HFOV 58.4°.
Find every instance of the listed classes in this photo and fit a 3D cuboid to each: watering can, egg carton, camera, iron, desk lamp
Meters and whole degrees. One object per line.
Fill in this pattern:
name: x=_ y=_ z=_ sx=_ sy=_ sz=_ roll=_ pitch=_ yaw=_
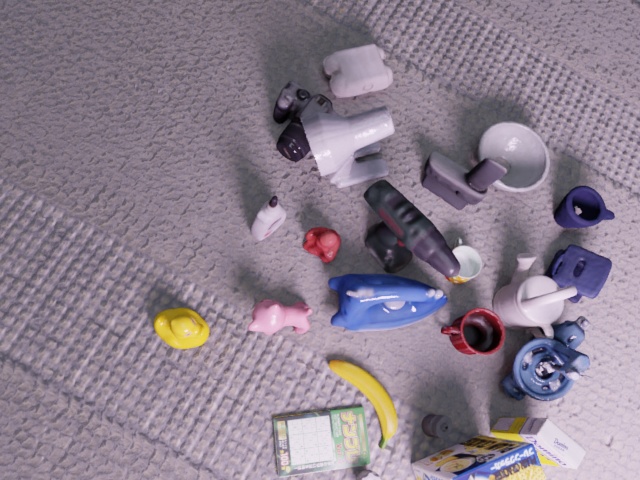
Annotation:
watering can: x=0.427 y=0.114 z=1.140 sx=0.101 sy=0.194 sz=0.173 roll=-34 pitch=83 yaw=-16
egg carton: x=0.085 y=-0.376 z=1.280 sx=0.150 sy=0.069 sz=0.107 roll=-18 pitch=79 yaw=-14
camera: x=-0.044 y=-0.246 z=1.206 sx=0.143 sy=0.100 sz=0.137 roll=35 pitch=72 yaw=1
iron: x=0.151 y=0.111 z=1.122 sx=0.258 sy=0.141 sz=0.118 roll=-2 pitch=75 yaw=-10
desk lamp: x=0.056 y=-0.191 z=1.149 sx=0.203 sy=0.213 sz=0.118 roll=-17 pitch=78 yaw=-13

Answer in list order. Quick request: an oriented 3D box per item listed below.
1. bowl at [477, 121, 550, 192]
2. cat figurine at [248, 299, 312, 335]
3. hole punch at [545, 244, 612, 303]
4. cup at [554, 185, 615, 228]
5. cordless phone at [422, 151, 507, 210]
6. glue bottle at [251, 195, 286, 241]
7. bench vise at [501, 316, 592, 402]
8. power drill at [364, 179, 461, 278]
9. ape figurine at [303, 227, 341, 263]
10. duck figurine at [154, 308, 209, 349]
bowl: x=0.420 y=-0.176 z=1.280 sx=0.167 sy=0.074 sz=0.167 roll=3 pitch=75 yaw=-9
cat figurine: x=-0.075 y=0.143 z=1.087 sx=0.128 sy=0.117 sz=0.067 roll=-4 pitch=76 yaw=-11
hole punch: x=0.550 y=0.070 z=1.227 sx=0.101 sy=0.091 sz=0.109 roll=34 pitch=72 yaw=1
cup: x=0.575 y=-0.059 z=1.264 sx=0.118 sy=0.095 sz=0.092 roll=17 pitch=73 yaw=-5
cordless phone: x=0.302 y=-0.149 z=1.195 sx=0.147 sy=0.185 sz=0.094 roll=29 pitch=72 yaw=-1
glue bottle: x=-0.096 y=-0.051 z=1.107 sx=0.037 sy=0.173 sz=0.078 roll=44 pitch=73 yaw=4
bench vise: x=0.455 y=0.216 z=1.104 sx=0.121 sy=0.219 sz=0.207 roll=30 pitch=72 yaw=0
power drill: x=0.164 y=-0.004 z=1.120 sx=0.076 sy=0.208 sz=0.229 roll=-37 pitch=84 yaw=-16
ape figurine: x=0.011 y=0.004 z=1.153 sx=0.076 sy=0.092 sz=0.078 roll=-18 pitch=79 yaw=-14
duck figurine: x=-0.260 y=0.161 z=1.067 sx=0.104 sy=0.086 sz=0.077 roll=18 pitch=73 yaw=-4
